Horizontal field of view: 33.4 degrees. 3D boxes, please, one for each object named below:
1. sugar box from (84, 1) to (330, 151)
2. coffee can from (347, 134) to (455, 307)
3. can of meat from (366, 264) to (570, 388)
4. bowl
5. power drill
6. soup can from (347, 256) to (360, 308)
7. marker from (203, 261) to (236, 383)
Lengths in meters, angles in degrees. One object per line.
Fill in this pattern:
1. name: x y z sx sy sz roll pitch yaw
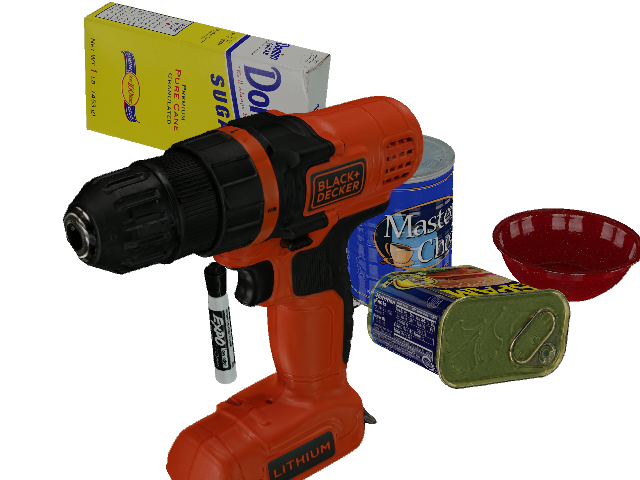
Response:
1. sugar box: -0.085 -0.106 0.773 0.176 0.093 0.048 17 34 17
2. coffee can: 0.074 -0.018 1.008 0.103 0.140 0.103 -2 28 1
3. can of meat: 0.092 0.051 0.682 0.101 0.057 0.084 -3 13 -31
4. bowl: 0.268 0.021 1.171 0.162 0.055 0.162 0 27 0
5. power drill: -0.031 0.033 0.493 0.184 0.188 0.057 -19 37 -37
6. soup can: 0.020 0.023 1.245 0.068 0.102 0.068 -1 31 0
7. marker: -0.085 0.070 0.911 0.020 0.121 0.020 -2 33 1
